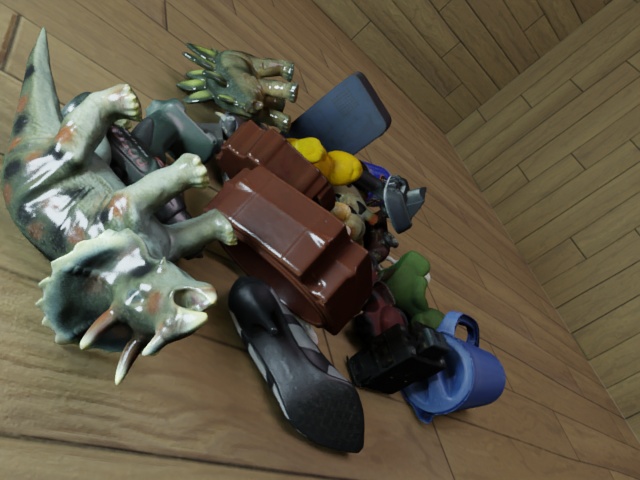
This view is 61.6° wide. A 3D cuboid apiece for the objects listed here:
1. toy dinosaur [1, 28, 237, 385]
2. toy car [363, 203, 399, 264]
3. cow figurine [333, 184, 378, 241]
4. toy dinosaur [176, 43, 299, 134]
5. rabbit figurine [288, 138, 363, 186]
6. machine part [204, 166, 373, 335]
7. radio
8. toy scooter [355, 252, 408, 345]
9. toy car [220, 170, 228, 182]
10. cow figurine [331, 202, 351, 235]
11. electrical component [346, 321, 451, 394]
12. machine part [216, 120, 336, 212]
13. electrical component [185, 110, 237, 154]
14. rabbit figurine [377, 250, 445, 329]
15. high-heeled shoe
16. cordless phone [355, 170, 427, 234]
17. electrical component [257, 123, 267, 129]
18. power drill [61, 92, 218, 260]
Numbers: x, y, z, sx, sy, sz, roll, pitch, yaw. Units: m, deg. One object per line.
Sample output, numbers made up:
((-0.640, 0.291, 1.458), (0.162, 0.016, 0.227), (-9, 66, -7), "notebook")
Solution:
((-0.222, -0.040, 0.507), (0.405, 0.192, 0.131), (42, -25, 20), "toy dinosaur")
((0.114, -0.014, 1.127), (0.053, 0.089, 0.202), (38, 26, -17), "toy car")
((0.048, -0.060, 1.076), (0.127, 0.085, 0.195), (30, 24, -23), "cow figurine")
((-0.148, -0.289, 0.959), (0.198, 0.105, 0.472), (12, 22, -16), "toy dinosaur")
((-0.008, -0.131, 1.020), (0.173, 0.121, 0.162), (-5, 11, -26), "rabbit figurine")
((-0.037, 0.019, 0.666), (0.201, 0.087, 0.201), (36, -19, 21), "machine part")
((0.026, -0.221, 1.098), (0.131, 0.229, 0.073), (52, 27, -7), "radio")
((0.076, 0.115, 0.868), (0.135, 0.075, 0.183), (-37, 106, -59), "toy scooter")
((-0.109, -0.122, 0.871), (0.103, 0.109, 0.162), (10, 32, -22), "toy car")
((0.010, 0.018, 0.822), (0.068, 0.167, 0.098), (8, 56, 0), "cow figurine")
((0.124, 0.177, 0.811), (0.114, 0.134, 0.058), (24, 38, -46), "electrical component")
((-0.063, -0.078, 0.726), (0.179, 0.056, 0.179), (36, -17, 13), "machine part")
((-0.180, -0.167, 0.824), (0.102, 0.045, 0.078), (1, 32, -9), "electrical component")
((0.180, 0.128, 1.002), (0.170, 0.121, 0.159), (46, 30, -5), "rabbit figurine")
((-0.033, 0.156, 0.676), (0.248, 0.086, 0.145), (61, -13, -22), "high-heeled shoe")
((0.120, -0.103, 1.105), (0.184, 0.088, 0.146), (31, 24, 2), "cordless phone")
((-0.145, -0.244, 1.055), (0.094, 0.021, 0.063), (38, 7, -29), "electrical component")
((-0.206, -0.096, 0.694), (0.232, 0.086, 0.207), (46, 30, -12), "power drill")
